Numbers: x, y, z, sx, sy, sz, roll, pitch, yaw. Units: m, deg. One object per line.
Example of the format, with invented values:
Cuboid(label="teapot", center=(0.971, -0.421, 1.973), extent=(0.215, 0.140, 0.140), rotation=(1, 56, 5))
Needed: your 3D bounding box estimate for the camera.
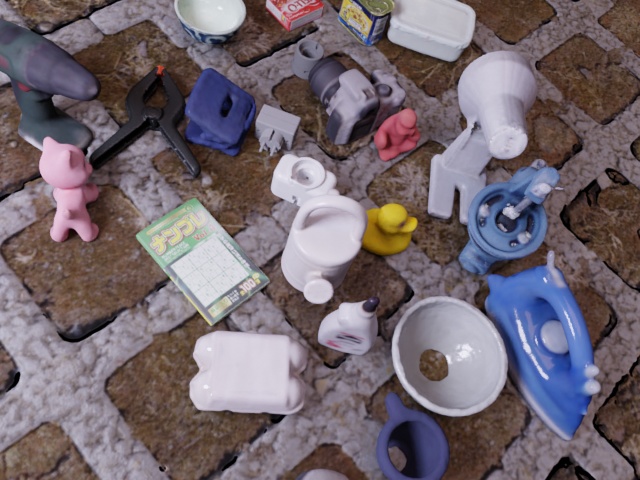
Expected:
Cuboid(label="camera", center=(0.056, -0.257, 0.980), extent=(0.143, 0.101, 0.136), rotation=(-30, 73, -23))

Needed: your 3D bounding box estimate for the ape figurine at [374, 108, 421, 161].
Cuboid(label="ape figurine", center=(0.135, -0.186, 0.967), extent=(0.078, 0.092, 0.076), rotation=(11, 62, -6))

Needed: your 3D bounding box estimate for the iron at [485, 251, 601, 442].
Cuboid(label="iron", center=(0.339, 0.146, 0.817), extent=(0.119, 0.141, 0.258), rotation=(-9, 66, -16))

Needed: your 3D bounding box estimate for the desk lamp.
Cuboid(label="desk lamp", center=(0.263, -0.160, 0.912), extent=(0.118, 0.213, 0.203), rotation=(12, 62, -5))

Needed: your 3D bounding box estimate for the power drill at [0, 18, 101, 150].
Cuboid(label="power drill", center=(-0.386, -0.207, 0.799), extent=(0.229, 0.208, 0.076), rotation=(32, 62, 5))

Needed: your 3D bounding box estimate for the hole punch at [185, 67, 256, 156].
Cuboid(label="hole punch", center=(-0.156, -0.206, 0.915), extent=(0.101, 0.091, 0.109), rotation=(18, 62, -3))

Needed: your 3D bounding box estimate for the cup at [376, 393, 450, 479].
Cuboid(label="cup", center=(0.102, 0.260, 0.736), extent=(0.092, 0.095, 0.117), rotation=(-15, 68, -19))

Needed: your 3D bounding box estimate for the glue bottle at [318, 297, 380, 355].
Cuboid(label="glue bottle", center=(0.048, 0.108, 0.756), extent=(0.078, 0.173, 0.037), rotation=(12, 62, -5))

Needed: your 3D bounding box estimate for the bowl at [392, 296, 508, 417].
Cuboid(label="bowl", center=(0.172, 0.169, 0.808), extent=(0.167, 0.074, 0.167), rotation=(5, 63, -10))

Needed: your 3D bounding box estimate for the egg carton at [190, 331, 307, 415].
Cuboid(label="egg carton", center=(-0.092, 0.174, 0.752), extent=(0.150, 0.069, 0.107), rotation=(5, 63, -10))

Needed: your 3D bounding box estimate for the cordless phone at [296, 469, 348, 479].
Cuboid(label="cordless phone", center=(0.009, 0.329, 0.631), extent=(0.094, 0.185, 0.147), rotation=(5, 63, -9))

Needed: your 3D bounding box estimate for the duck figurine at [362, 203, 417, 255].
Cuboid(label="duck figurine", center=(0.100, -0.026, 0.883), extent=(0.104, 0.086, 0.077), rotation=(14, 62, -5))

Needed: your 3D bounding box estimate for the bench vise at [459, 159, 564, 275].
Cuboid(label="bench vise", center=(0.298, -0.068, 0.871), extent=(0.121, 0.219, 0.207), rotation=(20, 62, -1))

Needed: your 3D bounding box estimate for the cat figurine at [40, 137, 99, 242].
Cuboid(label="cat figurine", center=(-0.349, -0.076, 0.793), extent=(0.067, 0.117, 0.127), rotation=(-6, 65, -14))

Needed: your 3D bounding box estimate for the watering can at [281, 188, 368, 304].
Cuboid(label="watering can", center=(0.009, 0.003, 0.788), extent=(0.101, 0.194, 0.173), rotation=(-8, 66, -15))
